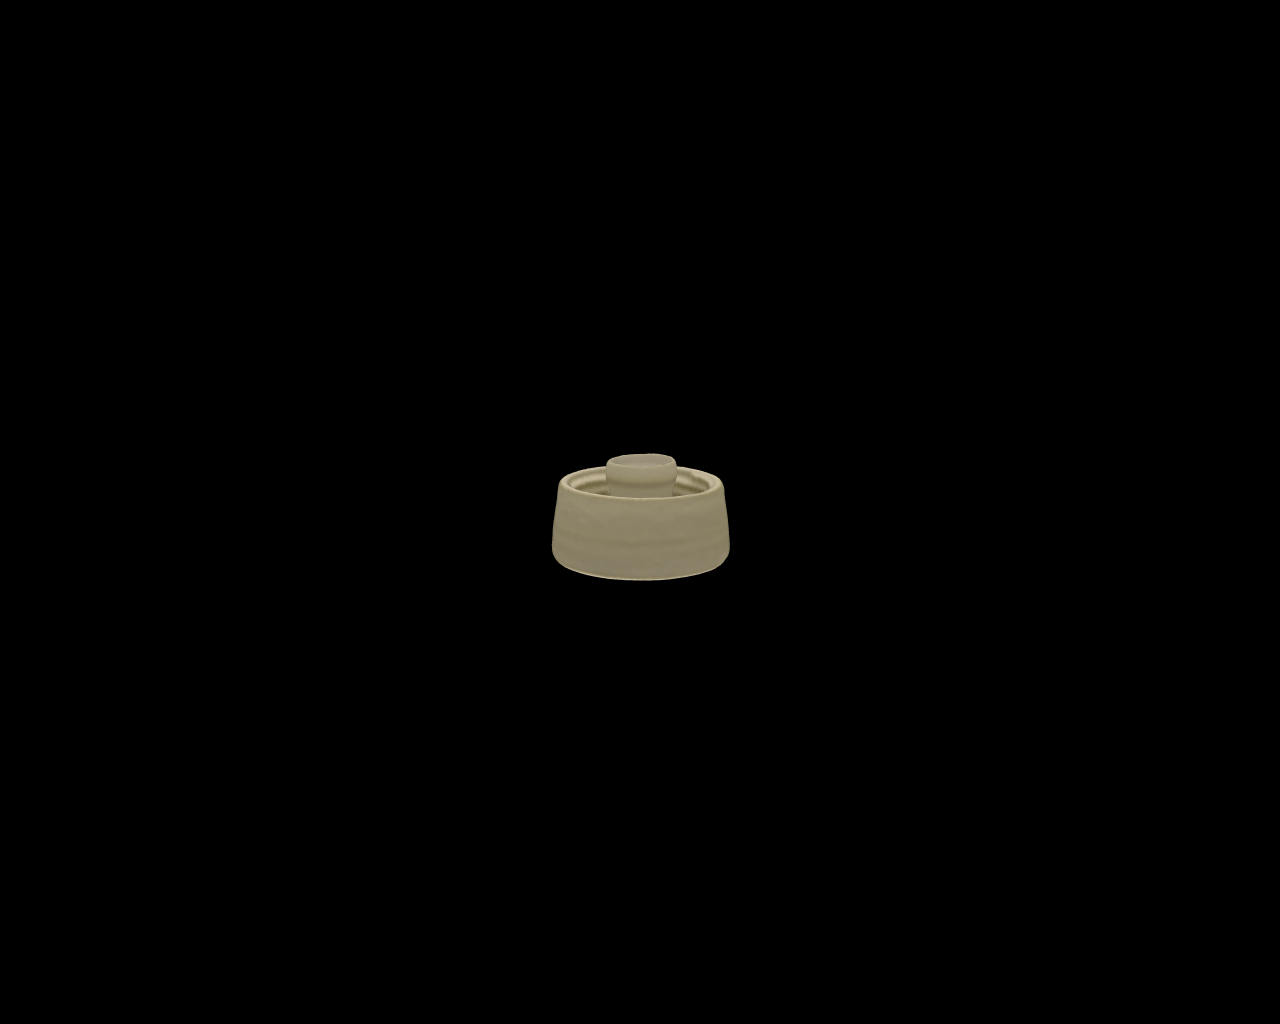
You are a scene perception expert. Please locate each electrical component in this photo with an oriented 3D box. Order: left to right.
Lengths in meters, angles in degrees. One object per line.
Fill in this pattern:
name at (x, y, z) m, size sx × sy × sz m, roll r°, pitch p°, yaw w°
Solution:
electrical component at (0.001, -0.003, 0.650) m, size 0.108 × 0.060 × 0.108 m, roll 0°, pitch 13°, yaw 0°
